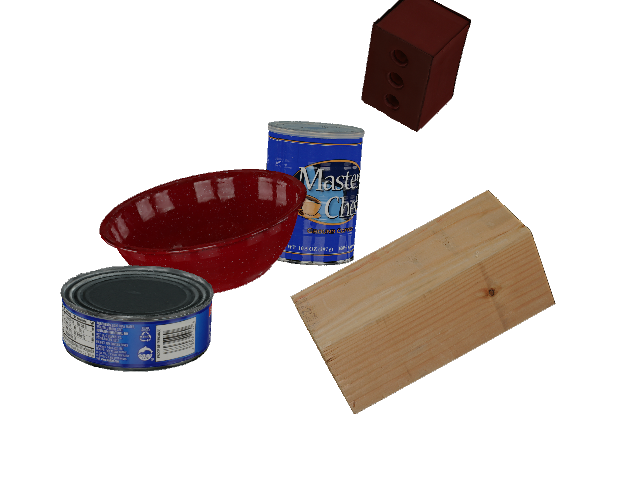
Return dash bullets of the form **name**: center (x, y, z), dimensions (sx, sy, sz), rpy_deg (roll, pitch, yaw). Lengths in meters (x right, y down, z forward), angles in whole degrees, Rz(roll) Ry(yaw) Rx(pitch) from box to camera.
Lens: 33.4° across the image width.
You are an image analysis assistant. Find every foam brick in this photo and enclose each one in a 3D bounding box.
- **foam brick**: center (0.067, -0.128, 0.767), dimensions (0.053, 0.051, 0.078), rpy_deg (32, -33, 18)

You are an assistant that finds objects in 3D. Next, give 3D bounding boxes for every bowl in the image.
- **bowl**: center (-0.085, -0.002, 0.829), dimensions (0.162, 0.055, 0.162), rpy_deg (-9, 23, 4)

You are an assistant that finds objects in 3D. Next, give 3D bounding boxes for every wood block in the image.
- **wood block**: center (0.091, 0.054, 0.958), dimensions (0.206, 0.091, 0.090), rpy_deg (-28, 32, -3)

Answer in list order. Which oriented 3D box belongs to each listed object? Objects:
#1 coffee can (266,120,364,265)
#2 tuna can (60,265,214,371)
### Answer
- **coffee can**: center (-0.009, -0.053, 1.145), dimensions (0.103, 0.140, 0.103), rpy_deg (4, 11, -1)
- **tuna can**: center (-0.104, 0.043, 0.610), dimensions (0.086, 0.034, 0.086), rpy_deg (3, 17, -1)
